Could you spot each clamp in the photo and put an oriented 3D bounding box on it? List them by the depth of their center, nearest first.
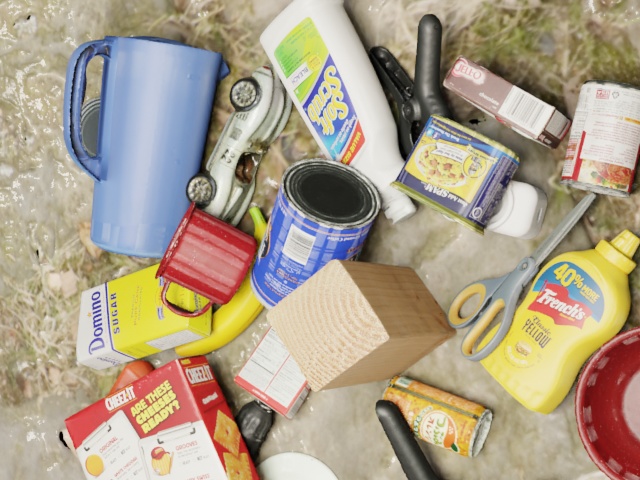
[{"bbox_3d":[0.111,0.263,1.077,0.210,0.036,0.165,26,120,16],"label":"clamp"},{"bbox_3d":[0.099,-0.142,1.115,0.120,0.039,0.171,-177,78,-67],"label":"clamp"}]

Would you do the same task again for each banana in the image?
[{"bbox_3d":[-0.092,0.062,1.203,0.070,0.037,0.198,36,102,29],"label":"banana"}]

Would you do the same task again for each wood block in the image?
[{"bbox_3d":[0.046,0.082,1.045,0.091,0.205,0.090,-39,73,17],"label":"wood block"}]

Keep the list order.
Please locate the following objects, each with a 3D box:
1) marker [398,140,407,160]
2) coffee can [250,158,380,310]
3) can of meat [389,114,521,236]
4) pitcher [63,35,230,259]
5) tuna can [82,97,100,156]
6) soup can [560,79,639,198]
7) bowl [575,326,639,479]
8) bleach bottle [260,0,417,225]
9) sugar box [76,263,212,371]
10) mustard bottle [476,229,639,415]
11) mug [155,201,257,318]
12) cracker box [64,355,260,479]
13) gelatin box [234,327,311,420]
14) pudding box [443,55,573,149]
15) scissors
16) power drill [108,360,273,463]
[{"bbox_3d":[0.059,-0.133,1.154,0.020,0.020,0.121,-37,73,18],"label":"marker"},{"bbox_3d":[-0.007,0.001,1.099,0.103,0.102,0.140,40,135,21],"label":"coffee can"},{"bbox_3d":[0.132,-0.065,1.031,0.102,0.057,0.084,31,95,29],"label":"can of meat"},{"bbox_3d":[-0.201,-0.107,1.200,0.149,0.145,0.243,10,97,10],"label":"pitcher"},{"bbox_3d":[-0.256,-0.128,1.288,0.086,0.033,0.086,-1,87,24],"label":"tuna can"},{"bbox_3d":[0.275,-0.097,1.027,0.069,0.068,0.102,13,92,24],"label":"soup can"},{"bbox_3d":[0.324,0.159,0.997,0.162,0.055,0.162,-1,86,24],"label":"bowl"},{"bbox_3d":[0.034,-0.135,1.121,0.103,0.067,0.251,-37,76,37],"label":"bleach bottle"},{"bbox_3d":[-0.202,0.083,1.218,0.176,0.048,0.093,-18,58,29],"label":"sugar box"},{"bbox_3d":[0.243,0.070,1.035,0.192,0.058,0.096,-53,48,12],"label":"mustard bottle"},{"bbox_3d":[-0.124,0.028,1.132,0.081,0.093,0.117,27,89,-10],"label":"mug"},{"bbox_3d":[-0.157,0.254,1.142,0.164,0.072,0.214,-29,78,20],"label":"cracker box"},{"bbox_3d":[-0.038,0.139,1.163,0.073,0.030,0.089,30,78,23],"label":"gelatin box"},{"bbox_3d":[0.187,-0.136,1.058,0.114,0.089,0.039,36,103,21],"label":"pudding box"},{"bbox_3d":[0.192,0.029,1.068,0.202,0.016,0.096,-58,31,0],"label":"scissors"},{"bbox_3d":[-0.159,0.220,1.211,0.188,0.057,0.184,36,100,22],"label":"power drill"}]
